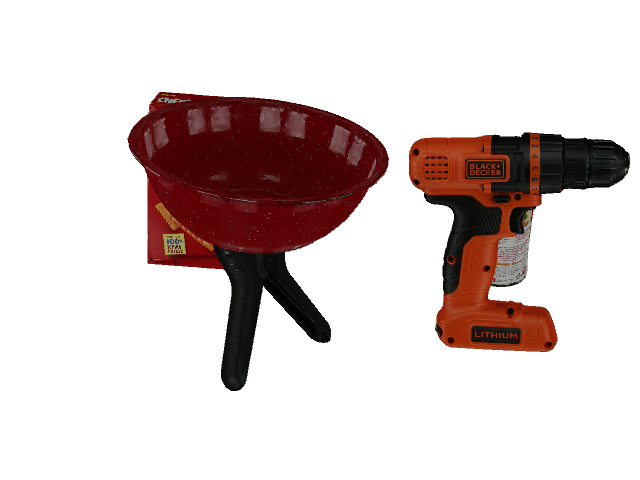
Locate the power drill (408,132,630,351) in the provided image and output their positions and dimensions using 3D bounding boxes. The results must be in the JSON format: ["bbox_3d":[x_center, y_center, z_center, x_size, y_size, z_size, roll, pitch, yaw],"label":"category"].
[{"bbox_3d":[0.169,0.000,0.922,0.184,0.188,0.057,1,13,12],"label":"power drill"}]

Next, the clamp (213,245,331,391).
[{"bbox_3d":[-0.055,0.028,1.040,0.036,0.210,0.164,-10,0,34],"label":"clamp"}]

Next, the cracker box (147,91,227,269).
[{"bbox_3d":[-0.134,-0.071,1.350,0.164,0.214,0.072,5,22,2],"label":"cracker box"}]

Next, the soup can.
[{"bbox_3d":[0.206,-0.007,1.214,0.068,0.102,0.068,-1,32,1],"label":"soup can"}]

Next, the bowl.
[{"bbox_3d":[-0.040,-0.037,0.672,0.162,0.055,0.162,5,27,-3],"label":"bowl"}]
